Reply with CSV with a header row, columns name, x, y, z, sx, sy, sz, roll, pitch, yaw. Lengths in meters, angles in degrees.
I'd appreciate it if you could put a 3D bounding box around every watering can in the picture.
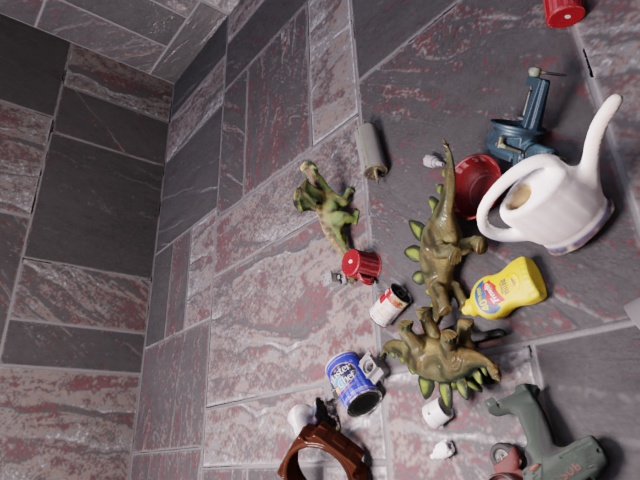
name,x,y,z,sx,sy,sz,roll,pitch,yaw
watering can,0.463,-0.095,0.964,0.341,0.223,0.106,-45,26,34

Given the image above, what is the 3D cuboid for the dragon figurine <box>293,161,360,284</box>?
name,x,y,z,sx,sy,sz,roll,pitch,yaw
dragon figurine,0.005,-0.079,1.564,0.120,0.241,0.420,-36,47,35

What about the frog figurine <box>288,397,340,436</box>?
name,x,y,z,sx,sy,sz,roll,pitch,yaw
frog figurine,-0.038,0.522,1.457,0.157,0.136,0.125,-29,30,43
